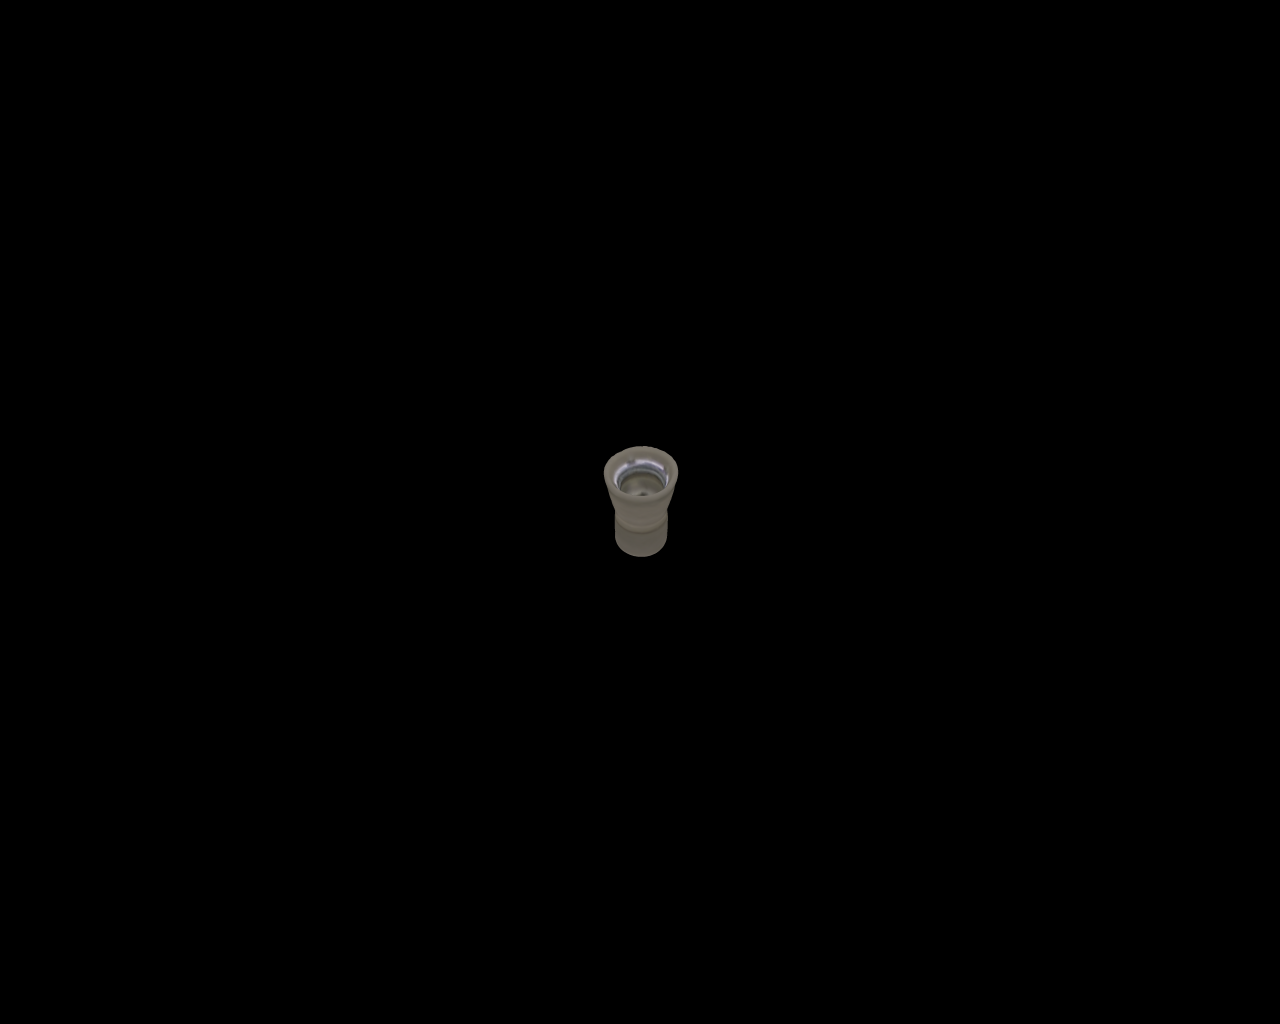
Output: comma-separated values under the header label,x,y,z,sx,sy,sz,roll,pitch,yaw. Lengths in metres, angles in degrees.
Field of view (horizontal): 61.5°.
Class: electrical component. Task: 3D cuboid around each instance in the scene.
label,x,y,z,sx,sy,sz,roll,pitch,yaw
electrical component,0.001,-0.003,0.650,0.044,0.044,0.065,0,-42,0
